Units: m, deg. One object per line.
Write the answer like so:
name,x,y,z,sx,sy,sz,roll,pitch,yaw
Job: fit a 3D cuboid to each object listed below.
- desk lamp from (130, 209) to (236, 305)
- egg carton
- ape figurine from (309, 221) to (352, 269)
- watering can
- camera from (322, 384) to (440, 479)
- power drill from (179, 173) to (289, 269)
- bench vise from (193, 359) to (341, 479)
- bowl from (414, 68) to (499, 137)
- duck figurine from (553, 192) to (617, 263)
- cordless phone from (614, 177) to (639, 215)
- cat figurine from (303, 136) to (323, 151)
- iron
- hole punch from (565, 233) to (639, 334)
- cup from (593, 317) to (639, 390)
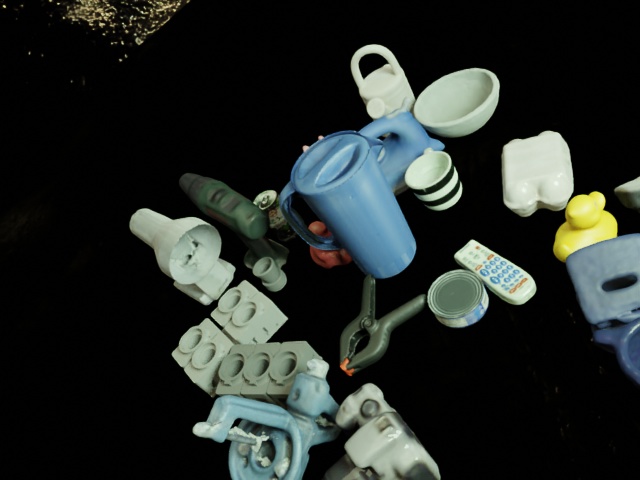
desk lamp,-0.261,0.030,1.105,0.202,0.214,0.118,18,63,44
egg carton,0.349,-0.108,0.923,0.107,0.070,0.150,-12,45,26
ape figurine,0.010,0.004,1.035,0.076,0.092,0.078,-7,47,30
watering can,0.133,-0.309,1.176,0.101,0.195,0.172,-27,40,11
camera,0.055,0.274,0.729,0.137,0.101,0.142,-39,40,-4
power drill,-0.157,-0.029,1.093,0.228,0.209,0.076,23,66,46
bench vise,-0.071,0.239,0.759,0.121,0.220,0.207,-7,47,30
bowl,0.273,-0.253,1.116,0.167,0.075,0.167,-19,42,19
duck figurine,0.370,-0.022,0.810,0.105,0.086,0.077,-45,40,-11
cordless phone,0.466,-0.117,0.756,0.147,0.186,0.094,-25,41,12
cat figurine,0.006,-0.161,1.180,0.067,0.118,0.128,-14,44,24
iron,0.097,-0.154,1.090,0.258,0.142,0.118,-34,40,2
hole punch,0.378,0.058,0.721,0.108,0.091,0.101,-20,42,18
cup,0.371,0.141,0.641,0.117,0.095,0.092,11,58,42
